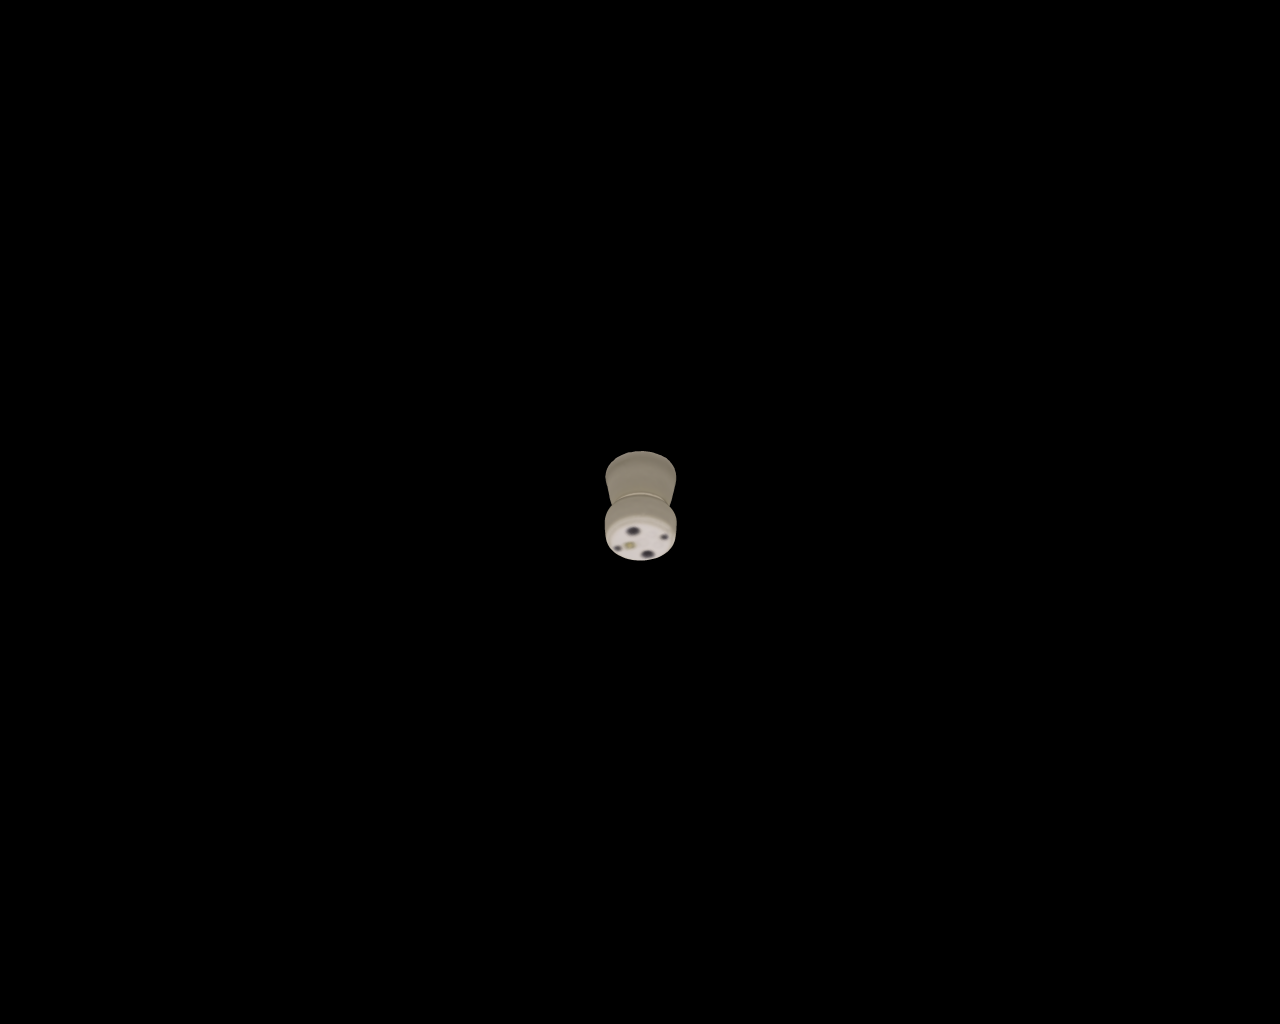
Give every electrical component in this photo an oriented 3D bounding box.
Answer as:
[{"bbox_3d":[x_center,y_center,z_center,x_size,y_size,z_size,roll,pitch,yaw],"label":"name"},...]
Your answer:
[{"bbox_3d":[0.001,-0.003,0.650,0.045,0.055,0.044,0,-40,0],"label":"electrical component"}]
